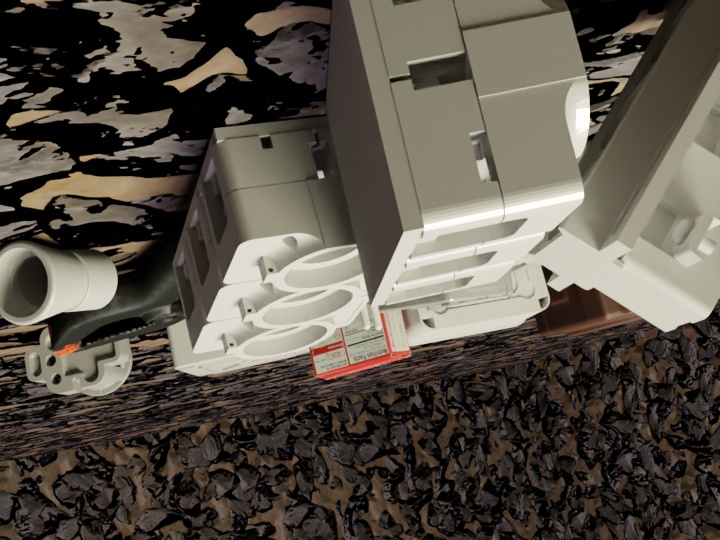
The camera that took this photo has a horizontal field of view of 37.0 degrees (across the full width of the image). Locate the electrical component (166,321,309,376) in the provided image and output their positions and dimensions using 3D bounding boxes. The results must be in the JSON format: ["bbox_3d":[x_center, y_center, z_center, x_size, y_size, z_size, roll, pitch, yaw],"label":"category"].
[{"bbox_3d":[-0.097,0.049,0.887,0.109,0.056,0.108,-13,171,0],"label":"electrical component"}]

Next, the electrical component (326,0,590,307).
[{"bbox_3d":[0.029,-0.046,0.380,0.062,0.089,0.150,-12,171,-5],"label":"electrical component"}]

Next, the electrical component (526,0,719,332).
[{"bbox_3d":[0.122,-0.044,0.391,0.063,0.121,0.078,32,167,0],"label":"electrical component"}]

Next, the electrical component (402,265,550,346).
[{"bbox_3d":[0.077,0.009,0.820,0.113,0.078,0.057,-9,167,-23],"label":"electrical component"}]

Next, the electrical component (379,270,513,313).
[{"bbox_3d":[0.055,-0.006,0.720,0.062,0.061,0.096,-5,176,-39],"label":"electrical component"}]

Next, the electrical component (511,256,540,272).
[{"bbox_3d":[0.111,-0.025,0.763,0.077,0.043,0.079,-8,170,-25],"label":"electrical component"}]

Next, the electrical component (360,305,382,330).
[{"bbox_3d":[0.000,0.000,0.663,0.047,0.075,0.083,-16,170,21],"label":"electrical component"}]

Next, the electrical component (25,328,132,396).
[{"bbox_3d":[-0.216,0.070,0.856,0.078,0.058,0.057,-14,168,9],"label":"electrical component"}]

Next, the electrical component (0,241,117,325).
[{"bbox_3d":[-0.164,0.006,0.589,0.044,0.044,0.065,-17,175,22],"label":"electrical component"}]

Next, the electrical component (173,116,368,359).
[{"bbox_3d":[-0.033,-0.010,0.524,0.089,0.061,0.150,-9,161,-20],"label":"electrical component"}]
